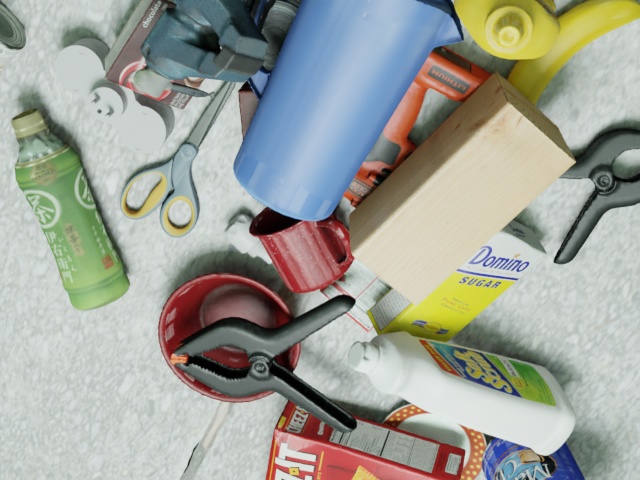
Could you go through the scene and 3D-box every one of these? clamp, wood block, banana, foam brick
[{"bbox_3d":[0.284,-0.050,1.078,0.172,0.039,0.120,-20,105,16],"label":"clamp"},{"bbox_3d":[-0.055,0.138,1.152,0.210,0.036,0.164,-3,112,12],"label":"clamp"},{"bbox_3d":[0.130,-0.048,1.021,0.090,0.090,0.206,38,112,-18],"label":"wood block"},{"bbox_3d":[0.235,-0.175,1.035,0.198,0.037,0.069,-39,102,21],"label":"banana"},{"bbox_3d":[-0.051,-0.123,1.093,0.051,0.053,0.078,-1,112,9],"label":"foam brick"}]

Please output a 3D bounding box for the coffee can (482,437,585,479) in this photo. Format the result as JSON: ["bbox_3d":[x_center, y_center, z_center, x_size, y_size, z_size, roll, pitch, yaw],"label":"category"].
[{"bbox_3d":[0.243,0.280,1.165,0.102,0.140,0.103,-2,114,-5],"label":"coffee can"}]

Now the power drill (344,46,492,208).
[{"bbox_3d":[0.101,-0.097,1.078,0.184,0.057,0.188,29,114,-9],"label":"power drill"}]

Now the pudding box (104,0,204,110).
[{"bbox_3d":[-0.150,-0.192,1.060,0.089,0.039,0.114,19,126,-31],"label":"pudding box"}]

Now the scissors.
[{"bbox_3d":[-0.132,-0.077,1.145,0.202,0.016,0.096,-38,105,21],"label":"scissors"}]

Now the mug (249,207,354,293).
[{"bbox_3d":[-0.007,0.001,1.114,0.117,0.093,0.081,-2,124,47],"label":"mug"}]

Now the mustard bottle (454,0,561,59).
[{"bbox_3d":[0.166,-0.203,0.948,0.096,0.191,0.058,29,114,-5],"label":"mustard bottle"}]

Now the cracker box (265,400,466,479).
[{"bbox_3d":[0.044,0.291,1.227,0.214,0.072,0.164,15,121,10],"label":"cracker box"}]

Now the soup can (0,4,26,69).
[{"bbox_3d":[-0.362,-0.194,1.100,0.102,0.068,0.068,-36,104,20],"label":"soup can"}]

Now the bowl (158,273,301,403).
[{"bbox_3d":[-0.097,0.100,1.195,0.162,0.055,0.162,3,114,7],"label":"bowl"}]

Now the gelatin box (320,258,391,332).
[{"bbox_3d":[0.055,0.045,1.163,0.073,0.030,0.089,40,113,-11],"label":"gelatin box"}]

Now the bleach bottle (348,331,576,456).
[{"bbox_3d":[0.142,0.152,1.107,0.250,0.102,0.068,17,119,-28],"label":"bleach bottle"}]

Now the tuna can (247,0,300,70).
[{"bbox_3d":[-0.044,-0.202,1.067,0.086,0.033,0.086,3,114,7],"label":"tuna can"}]

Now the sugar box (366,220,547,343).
[{"bbox_3d":[0.143,0.046,1.119,0.093,0.048,0.176,22,124,-42],"label":"sugar box"}]

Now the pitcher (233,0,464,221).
[{"bbox_3d":[0.005,-0.148,0.988,0.144,0.149,0.243,10,120,-38],"label":"pitcher"}]
